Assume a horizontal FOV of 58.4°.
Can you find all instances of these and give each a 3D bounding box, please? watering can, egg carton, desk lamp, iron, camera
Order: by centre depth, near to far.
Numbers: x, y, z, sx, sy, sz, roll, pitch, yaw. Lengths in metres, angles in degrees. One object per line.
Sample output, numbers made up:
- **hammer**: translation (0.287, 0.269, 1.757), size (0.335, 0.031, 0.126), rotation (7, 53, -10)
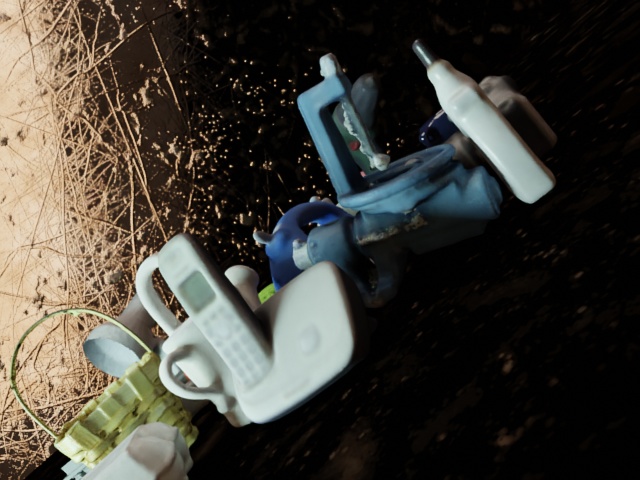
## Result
- **egg carton**: translation (-0.195, 0.250, 0.562), size (0.150, 0.069, 0.107), rotation (-42, 4, -8)
- **watering can**: translation (-0.115, 0.091, 0.613), size (0.101, 0.194, 0.173), rotation (-40, 5, 13)
- **camera**: translation (0.185, -0.118, 0.669), size (0.136, 0.101, 0.143), rotation (-40, 5, 20)
- **iron**: translation (0.007, 0.003, 0.765), size (0.118, 0.141, 0.259), rotation (-39, 5, 29)
- **desk lamp**: translation (-0.323, 0.210, 1.128), size (0.117, 0.213, 0.204), rotation (-38, 6, 38)

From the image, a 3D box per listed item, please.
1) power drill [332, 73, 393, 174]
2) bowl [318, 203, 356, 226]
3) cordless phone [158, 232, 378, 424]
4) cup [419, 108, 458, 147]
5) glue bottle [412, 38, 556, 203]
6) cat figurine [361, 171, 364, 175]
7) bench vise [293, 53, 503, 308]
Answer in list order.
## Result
- **power drill**: translation (0.093, -0.130, 0.888), size (0.076, 0.208, 0.229), rotation (-43, 5, -24)
- **bowl**: translation (0.079, -0.060, 1.207), size (0.167, 0.075, 0.167), rotation (-41, 4, 4)
- **cordless phone**: translation (-0.053, 0.053, 0.497), size (0.147, 0.185, 0.094), rotation (-39, 5, 25)
- **cup**: translation (0.213, -0.162, 0.904), size (0.118, 0.095, 0.091), rotation (-44, 5, -33)
- **glue bottle**: translation (0.140, -0.110, 0.510), size (0.037, 0.173, 0.078), rotation (-40, 5, 15)
- **cat figurine**: translation (0.100, -0.092, 1.048), size (0.067, 0.118, 0.128), rotation (-39, 5, 25)
- **bench vise**: translation (0.033, -0.051, 0.551), size (0.207, 0.220, 0.121), rotation (-41, 5, 10)
